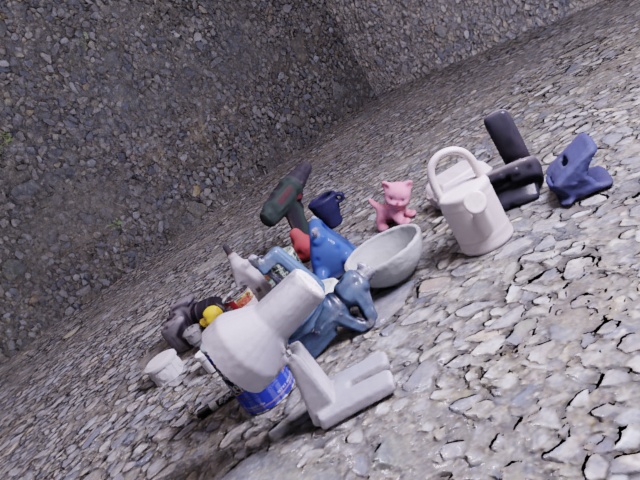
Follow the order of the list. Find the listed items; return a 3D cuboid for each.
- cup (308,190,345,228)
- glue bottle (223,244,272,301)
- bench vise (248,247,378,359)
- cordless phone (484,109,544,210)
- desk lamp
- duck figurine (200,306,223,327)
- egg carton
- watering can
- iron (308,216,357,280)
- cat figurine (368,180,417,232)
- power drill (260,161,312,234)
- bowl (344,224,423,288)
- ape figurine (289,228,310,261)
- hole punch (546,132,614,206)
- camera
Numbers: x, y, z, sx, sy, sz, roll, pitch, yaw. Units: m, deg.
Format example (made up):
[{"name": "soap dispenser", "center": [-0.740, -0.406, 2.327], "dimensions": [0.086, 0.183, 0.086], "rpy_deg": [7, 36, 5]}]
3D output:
[{"name": "cup", "center": [0.036, -0.087, 1.649], "dimensions": [0.117, 0.095, 0.092], "rpy_deg": [-21, 19, 32]}, {"name": "glue bottle", "center": [-0.187, 0.082, 1.409], "dimensions": [0.078, 0.173, 0.037], "rpy_deg": [-24, 18, 24]}, {"name": "bench vise", "center": [-0.015, 0.084, 1.002], "dimensions": [0.208, 0.220, 0.121], "rpy_deg": [-37, 17, -19]}, {"name": "cordless phone", "center": [0.344, -0.155, 1.126], "dimensions": [0.147, 0.185, 0.094], "rpy_deg": [-25, 18, 23]}, {"name": "desk lamp", "center": [-0.032, 0.159, 0.820], "dimensions": [0.203, 0.214, 0.118], "rpy_deg": [-30, 16, 5]}, {"name": "duck figurine", "center": [-0.231, 0.190, 1.324], "dimensions": [0.104, 0.086, 0.077], "rpy_deg": [-24, 18, 25]}, {"name": "egg carton", "center": [0.315, -0.126, 1.303], "dimensions": [0.150, 0.069, 0.107], "rpy_deg": [-33, 16, -4]}, {"name": "watering can", "center": [0.263, -0.076, 1.019], "dimensions": [0.101, 0.194, 0.172], "rpy_deg": [-35, 17, -13]}, {"name": "iron", "center": [0.012, 0.005, 1.332], "dimensions": [0.118, 0.141, 0.258], "rpy_deg": [-30, 16, 4]}, {"name": "cat figurine", "center": [0.173, -0.093, 1.374], "dimensions": [0.127, 0.118, 0.067], "rpy_deg": [-16, 22, 42]}, {"name": "power drill", "center": [-0.056, -0.081, 1.593], "dimensions": [0.075, 0.209, 0.230], "rpy_deg": [-12, 25, 49]}, {"name": "bowl", "center": [0.135, 0.043, 1.115], "dimensions": [0.167, 0.075, 0.167], "rpy_deg": [-29, 16, 10]}, {"name": "ape figurine", "center": [-0.048, 0.008, 1.523], "dimensions": [0.078, 0.092, 0.076], "rpy_deg": [-34, 16, -8]}, {"name": "hole punch", "center": [0.450, -0.127, 1.018], "dimensions": [0.101, 0.091, 0.109], "rpy_deg": [-25, 17, 21]}, {"name": "camera", "center": [-0.313, 0.192, 1.440], "dimensions": [0.136, 0.101, 0.143], "rpy_deg": [-25, 17, 23]}]
